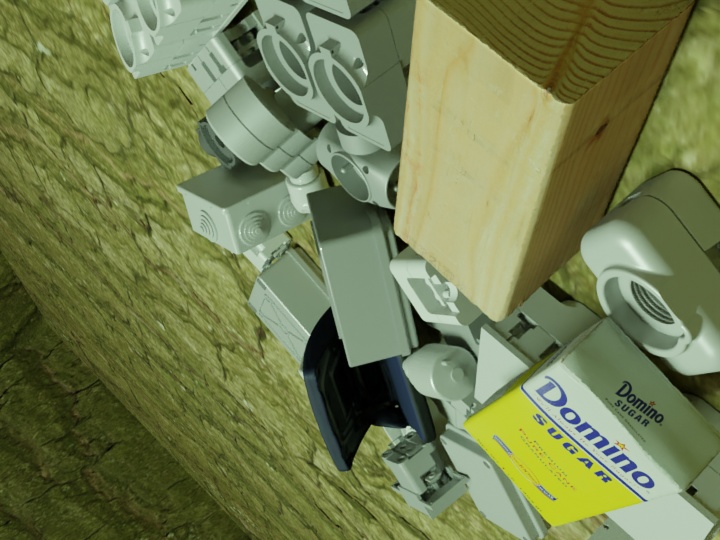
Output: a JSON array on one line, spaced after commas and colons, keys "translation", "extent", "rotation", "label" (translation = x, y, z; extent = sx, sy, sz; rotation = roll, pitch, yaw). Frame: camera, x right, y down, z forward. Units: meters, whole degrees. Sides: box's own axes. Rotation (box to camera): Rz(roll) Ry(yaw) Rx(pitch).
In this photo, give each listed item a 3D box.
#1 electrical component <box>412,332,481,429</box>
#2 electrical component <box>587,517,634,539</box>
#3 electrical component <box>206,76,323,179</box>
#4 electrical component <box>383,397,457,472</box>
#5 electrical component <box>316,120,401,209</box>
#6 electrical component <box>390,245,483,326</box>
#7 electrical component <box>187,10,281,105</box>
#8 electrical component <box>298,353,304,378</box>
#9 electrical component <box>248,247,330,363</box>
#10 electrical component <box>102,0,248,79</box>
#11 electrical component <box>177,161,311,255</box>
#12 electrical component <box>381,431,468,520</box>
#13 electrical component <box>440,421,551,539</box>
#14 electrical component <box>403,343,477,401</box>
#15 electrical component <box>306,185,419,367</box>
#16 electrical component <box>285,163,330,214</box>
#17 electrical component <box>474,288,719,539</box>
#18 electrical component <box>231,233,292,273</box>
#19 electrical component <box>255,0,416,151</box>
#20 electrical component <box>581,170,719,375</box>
[{"translation": [0.090, 0.095, 0.888], "extent": [0.089, 0.050, 0.055], "rotation": [41, 158, 28], "label": "electrical component"}, {"translation": [0.201, 0.218, 0.809], "extent": [0.050, 0.089, 0.055], "rotation": [38, 157, 31], "label": "electrical component"}, {"translation": [-0.052, -0.114, 0.791], "extent": [0.052, 0.074, 0.138], "rotation": [52, -168, 11], "label": "electrical component"}, {"translation": [0.065, 0.158, 1.024], "extent": [0.099, 0.064, 0.099], "rotation": [32, 142, 30], "label": "electrical component"}, {"translation": [0.005, -0.090, 0.754], "extent": [0.077, 0.044, 0.079], "rotation": [34, 154, 39], "label": "electrical component"}, {"translation": [0.070, -0.010, 0.686], "extent": [0.050, 0.089, 0.056], "rotation": [56, 160, -15], "label": "electrical component"}, {"translation": [-0.090, -0.155, 0.834], "extent": [0.055, 0.050, 0.089], "rotation": [55, 160, -8], "label": "electrical component"}, {"translation": [-0.001, 0.092, 1.016], "extent": [0.059, 0.095, 0.053], "rotation": [59, -157, -23], "label": "electrical component"}, {"translation": [-0.058, 0.045, 1.109], "extent": [0.108, 0.056, 0.108], "rotation": [49, 160, 6], "label": "electrical component"}, {"translation": [-0.147, -0.217, 0.790], "extent": [0.186, 0.060, 0.105], "rotation": [-14, 96, 68], "label": "electrical component"}, {"translation": [-0.100, -0.061, 0.955], "extent": [0.100, 0.100, 0.048], "rotation": [26, 137, 49], "label": "electrical component"}, {"translation": [0.054, 0.180, 0.957], "extent": [0.063, 0.042, 0.081], "rotation": [58, 161, -15], "label": "electrical component"}, {"translation": [0.128, 0.172, 0.933], "extent": [0.078, 0.057, 0.113], "rotation": [20, 144, 55], "label": "electrical component"}, {"translation": [0.055, 0.075, 0.804], "extent": [0.040, 0.040, 0.078], "rotation": [56, 160, -15], "label": "electrical component"}, {"translation": [0.000, 0.000, 0.820], "extent": [0.108, 0.056, 0.108], "rotation": [-108, 4, -64], "label": "electrical component"}, {"translation": [-0.046, -0.078, 0.900], "extent": [0.035, 0.035, 0.061], "rotation": [32, 150, 42], "label": "electrical component"}, {"translation": [0.167, 0.103, 0.721], "extent": [0.186, 0.060, 0.105], "rotation": [41, 158, 25], "label": "electrical component"}, {"translation": [-0.104, -0.035, 1.091], "extent": [0.064, 0.042, 0.081], "rotation": [45, 160, 5], "label": "electrical component"}, {"translation": [-0.021, -0.170, 0.644], "extent": [0.105, 0.060, 0.186], "rotation": [33, 153, 41], "label": "electrical component"}, {"translation": [0.164, 0.005, 0.557], "extent": [0.095, 0.059, 0.054], "rotation": [52, 160, -3], "label": "electrical component"}]
